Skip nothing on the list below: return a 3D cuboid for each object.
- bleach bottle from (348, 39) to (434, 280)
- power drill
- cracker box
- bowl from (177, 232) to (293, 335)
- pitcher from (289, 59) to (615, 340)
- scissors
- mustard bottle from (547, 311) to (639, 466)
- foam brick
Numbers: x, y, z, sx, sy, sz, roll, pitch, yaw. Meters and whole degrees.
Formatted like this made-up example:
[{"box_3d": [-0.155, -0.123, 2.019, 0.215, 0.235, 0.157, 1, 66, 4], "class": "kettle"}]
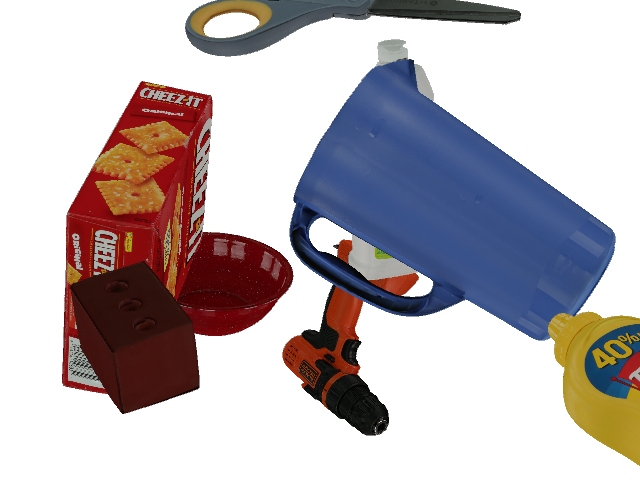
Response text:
[{"box_3d": [0.075, -0.087, 1.146, 0.102, 0.251, 0.068, -10, 23, -12], "class": "bleach bottle"}, {"box_3d": [0.041, 0.107, 1.220, 0.057, 0.188, 0.185, 13, 16, -42], "class": "power drill"}, {"box_3d": [-0.142, -0.006, 0.854, 0.072, 0.164, 0.213, 11, 34, 1], "class": "cracker box"}, {"box_3d": [-0.110, 0.051, 1.102, 0.162, 0.055, 0.162, 5, 28, -3], "class": "bowl"}, {"box_3d": [0.103, -0.017, 0.862, 0.243, 0.149, 0.144, 33, 41, 5], "class": "pitcher"}, {"box_3d": [0.005, -0.129, 0.627, 0.202, 0.096, 0.016, 23, -28, 24], "class": "scissors"}, {"box_3d": [0.201, 0.093, 0.630, 0.096, 0.058, 0.192, -20, 31, -21], "class": "mustard bottle"}, {"box_3d": [-0.115, 0.059, 0.660, 0.052, 0.051, 0.078, -18, 37, -26], "class": "foam brick"}]
